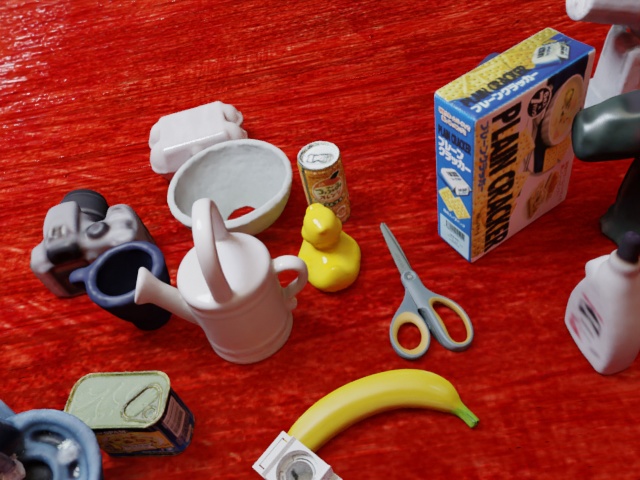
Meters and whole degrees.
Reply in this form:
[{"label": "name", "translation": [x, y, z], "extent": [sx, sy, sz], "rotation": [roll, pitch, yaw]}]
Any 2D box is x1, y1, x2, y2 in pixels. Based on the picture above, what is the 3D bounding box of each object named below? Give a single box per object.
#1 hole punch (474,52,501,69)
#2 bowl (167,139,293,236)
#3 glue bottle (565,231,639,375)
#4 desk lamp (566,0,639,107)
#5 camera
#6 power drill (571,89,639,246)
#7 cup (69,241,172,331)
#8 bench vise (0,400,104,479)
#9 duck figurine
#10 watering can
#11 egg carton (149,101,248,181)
[{"label": "hole punch", "translation": [0.238, -0.191, 0.792], "extent": [0.101, 0.091, 0.108], "rotation": [-28, 49, -12]}, {"label": "bowl", "translation": [-0.112, -0.054, 0.763], "extent": [0.167, 0.075, 0.167], "rotation": [-6, 48, 7]}, {"label": "glue bottle", "translation": [0.264, 0.051, 0.519], "extent": [0.037, 0.173, 0.078], "rotation": [-20, 48, -5]}, {"label": "desk lamp", "translation": [0.385, -0.250, 0.728], "extent": [0.203, 0.214, 0.117], "rotation": [-14, 48, 1]}, {"label": "camera", "translation": [-0.301, -0.015, 0.755], "extent": [0.143, 0.101, 0.136], "rotation": [-17, 48, -2]}, {"label": "power drill", "translation": [0.374, -0.081, 0.586], "extent": [0.229, 0.209, 0.075], "rotation": [-2, 49, 11]}, {"label": "cup", "translation": [-0.224, 0.064, 0.672], "extent": [0.117, 0.095, 0.091], "rotation": [-3, 49, 10]}, {"label": "bench vise", "translation": [-0.286, 0.190, 0.491], "extent": [0.206, 0.220, 0.121], "rotation": [9, 52, 20]}, {"label": "duck figurine", "translation": [0.006, 0.002, 0.679], "extent": [0.077, 0.086, 0.104], "rotation": [-16, 48, -1]}, {"label": "watering can", "translation": [-0.103, 0.043, 0.596], "extent": [0.173, 0.194, 0.100], "rotation": [-28, 49, -12]}, {"label": "egg carton", "translation": [-0.183, -0.148, 0.865], "extent": [0.150, 0.069, 0.107], "rotation": [-17, 48, -2]}]
